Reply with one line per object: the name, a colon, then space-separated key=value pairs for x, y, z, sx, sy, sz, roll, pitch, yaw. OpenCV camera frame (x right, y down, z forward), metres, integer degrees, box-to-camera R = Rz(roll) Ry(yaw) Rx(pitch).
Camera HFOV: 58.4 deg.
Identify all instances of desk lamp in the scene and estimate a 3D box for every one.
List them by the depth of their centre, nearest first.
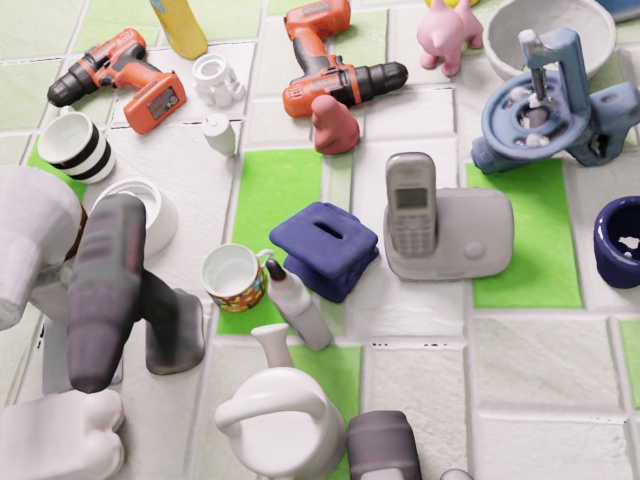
desk lamp: x=-0.316 y=0.049 z=0.654 sx=0.118 sy=0.214 sz=0.203 roll=-15 pitch=60 yaw=3

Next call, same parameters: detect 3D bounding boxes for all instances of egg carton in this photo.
egg carton: x=-0.291 y=0.226 z=0.639 sx=0.150 sy=0.069 sz=0.107 roll=-15 pitch=61 yaw=3

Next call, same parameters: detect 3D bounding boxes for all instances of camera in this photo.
camera: x=0.080 y=0.232 z=0.544 sx=0.143 sy=0.101 sz=0.136 roll=-11 pitch=61 yaw=6

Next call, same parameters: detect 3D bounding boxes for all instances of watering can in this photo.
watering can: x=-0.040 y=0.167 z=0.548 sx=0.101 sy=0.194 sz=0.172 roll=-30 pitch=61 yaw=-5

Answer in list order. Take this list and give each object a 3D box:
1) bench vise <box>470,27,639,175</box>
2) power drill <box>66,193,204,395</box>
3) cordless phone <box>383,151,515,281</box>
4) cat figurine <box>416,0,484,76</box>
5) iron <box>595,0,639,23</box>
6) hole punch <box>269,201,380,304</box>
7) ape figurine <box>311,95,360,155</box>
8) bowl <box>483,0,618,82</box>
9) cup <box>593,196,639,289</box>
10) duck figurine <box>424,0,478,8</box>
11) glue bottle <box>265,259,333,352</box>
bench vise: x=0.278 y=-0.170 z=0.651 sx=0.207 sy=0.220 sz=0.121 roll=-25 pitch=60 yaw=-3
power drill: x=-0.197 y=0.074 z=0.621 sx=0.075 sy=0.209 sz=0.229 roll=-14 pitch=61 yaw=4
cordless phone: x=0.139 y=-0.031 z=0.624 sx=0.147 sy=0.185 sz=0.094 roll=-5 pitch=61 yaw=9
cat figurine: x=0.178 y=-0.296 z=0.796 sx=0.067 sy=0.118 sz=0.128 roll=30 pitch=72 yaw=24
iron: x=0.419 y=-0.390 z=0.785 sx=0.258 sy=0.142 sz=0.118 roll=-23 pitch=60 yaw=-1
hole punch: x=0.006 y=0.002 z=0.686 sx=0.108 sy=0.091 sz=0.101 roll=31 pitch=72 yaw=24
ape figurine: x=0.013 y=-0.161 z=0.771 sx=0.076 sy=0.092 sz=0.078 roll=23 pitch=69 yaw=22
bowl: x=0.303 y=-0.253 z=0.773 sx=0.167 sy=0.075 sz=0.167 roll=-5 pitch=62 yaw=9
cup: x=0.345 y=0.006 z=0.616 sx=0.118 sy=0.095 sz=0.091 roll=-28 pitch=61 yaw=-4
duck figurine: x=0.204 y=-0.404 z=0.867 sx=0.104 sy=0.086 sz=0.077 roll=-16 pitch=60 yaw=3
glue bottle: x=-0.030 y=0.063 z=0.614 sx=0.037 sy=0.173 sz=0.078 roll=-39 pitch=62 yaw=-10
